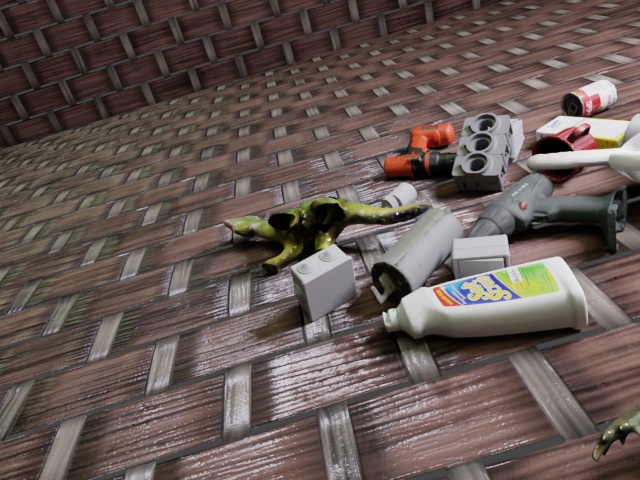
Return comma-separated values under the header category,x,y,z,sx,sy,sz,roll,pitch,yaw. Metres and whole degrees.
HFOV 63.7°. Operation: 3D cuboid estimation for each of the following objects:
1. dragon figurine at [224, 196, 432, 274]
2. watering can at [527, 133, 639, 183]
category,x,y,z,sx,sy,sz,roll,pitch,yaw
dragon figurine,0.003,-0.051,1.014,0.410,0.120,0.247,-11,22,8
watering can,0.539,-0.136,0.828,0.225,0.103,0.349,-10,13,-32
